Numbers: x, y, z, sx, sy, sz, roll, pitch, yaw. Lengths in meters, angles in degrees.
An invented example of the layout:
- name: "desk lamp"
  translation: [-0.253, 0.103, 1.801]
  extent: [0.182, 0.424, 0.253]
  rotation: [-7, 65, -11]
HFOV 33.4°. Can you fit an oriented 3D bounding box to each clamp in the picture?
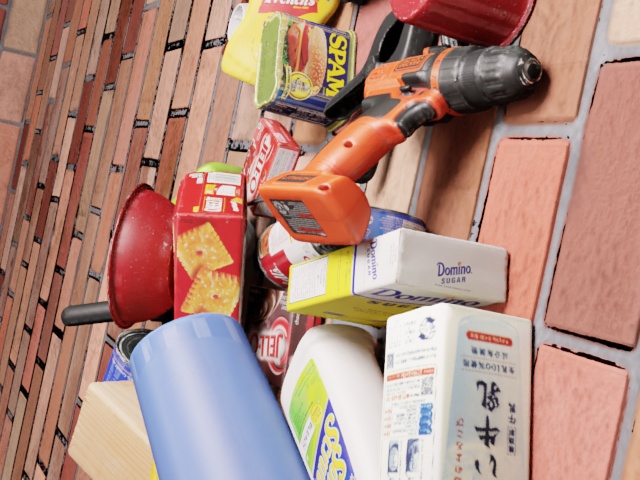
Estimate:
- name: "clamp"
  translation: [-0.202, 0.080, 1.285]
  extent: [0.210, 0.164, 0.036]
  rotation: [-24, 66, 49]
- name: "clamp"
  translation: [0.053, -0.147, 0.954]
  extent: [0.172, 0.039, 0.120]
  rotation: [-62, 34, 21]

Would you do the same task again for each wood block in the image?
- name: "wood block"
  translation: [-0.159, 0.233, 1.090]
  extent: [0.206, 0.090, 0.091]
  rotation: [33, 109, 40]

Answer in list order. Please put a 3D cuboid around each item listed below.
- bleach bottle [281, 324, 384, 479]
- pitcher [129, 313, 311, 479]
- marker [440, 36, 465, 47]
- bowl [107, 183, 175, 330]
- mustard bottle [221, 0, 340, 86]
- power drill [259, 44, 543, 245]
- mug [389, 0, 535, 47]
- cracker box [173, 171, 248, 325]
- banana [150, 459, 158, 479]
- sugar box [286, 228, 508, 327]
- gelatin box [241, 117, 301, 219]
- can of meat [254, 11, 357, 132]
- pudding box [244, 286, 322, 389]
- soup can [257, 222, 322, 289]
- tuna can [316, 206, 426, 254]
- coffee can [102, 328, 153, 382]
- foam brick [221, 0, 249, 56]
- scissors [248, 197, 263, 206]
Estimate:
- name: "bleach bottle"
  translation: [0.037, 0.181, 0.815]
  extent: [0.251, 0.068, 0.103]
  rotation: [-116, 40, -50]
- name: "pitcher"
  translation: [-0.077, 0.192, 0.917]
  extent: [0.149, 0.144, 0.243]
  rotation: [-52, 50, 39]
- name: "marker"
  translation: [0.105, -0.189, 0.883]
  extent: [0.020, 0.020, 0.121]
  rotation: [-46, 40, 49]
- name: "bowl"
  translation: [-0.176, 0.021, 1.154]
  extent: [0.162, 0.055, 0.162]
  rotation: [8, -90, -81]
- name: "mustard bottle"
  translation: [-0.029, -0.250, 1.105]
  extent: [0.058, 0.096, 0.192]
  rotation: [-63, -6, -74]
- name: "power drill"
  translation: [0.056, -0.075, 0.793]
  extent: [0.187, 0.057, 0.185]
  rotation: [-44, 21, -23]
- name: "mug"
  translation: [0.106, -0.206, 0.815]
  extent: [0.093, 0.081, 0.117]
  rotation: [-37, 47, 55]
- name: "cracker box"
  translation: [-0.114, 0.052, 1.075]
  extent: [0.164, 0.072, 0.214]
  rotation: [-101, 15, -71]
- name: "banana"
  translation: [-0.102, 0.284, 0.968]
  extent: [0.070, 0.198, 0.037]
  rotation: [-40, -3, 23]
- name: "sugar box"
  translation: [0.053, 0.033, 0.809]
  extent: [0.176, 0.093, 0.048]
  rotation: [-17, 65, 63]
- name: "gelatin box"
  translation: [-0.058, -0.079, 1.168]
  extent: [0.089, 0.030, 0.073]
  rotation: [-68, 28, 22]
- name: "can of meat"
  translation: [-0.015, -0.167, 1.052]
  extent: [0.058, 0.083, 0.102]
  rotation: [-27, 56, 60]
- name: "pudding box"
  translation: [-0.039, 0.094, 1.040]
  extent: [0.114, 0.039, 0.090]
  rotation: [-176, 95, -66]
- name: "soup can"
  translation: [-0.006, 0.001, 0.980]
  extent: [0.102, 0.068, 0.068]
  rotation: [-30, 52, 57]
- name: "tuna can"
  translation: [0.042, -0.003, 0.857]
  extent: [0.086, 0.086, 0.034]
  rotation: [-11, 68, 64]
- name: "coffee can"
  translation: [-0.221, 0.195, 1.309]
  extent: [0.140, 0.102, 0.103]
  rotation: [-67, 27, 22]
- name: "foam brick"
  translation: [-0.075, -0.234, 1.248]
  extent: [0.078, 0.051, 0.053]
  rotation: [-63, 30, 31]
- name: "scissors"
  translation: [-0.024, -0.062, 1.066]
  extent: [0.096, 0.016, 0.202]
  rotation: [-44, 13, -10]
